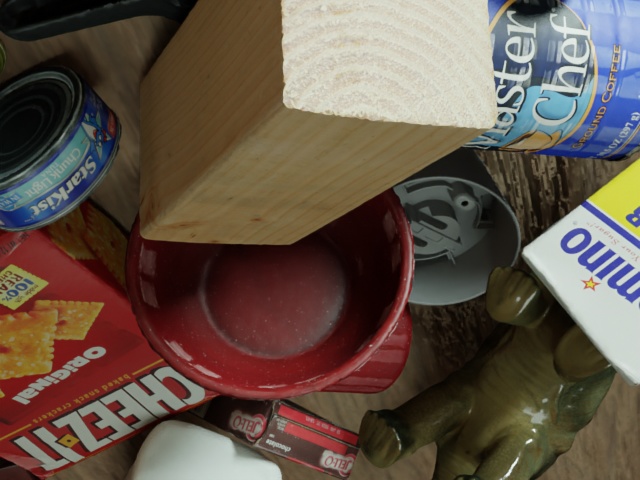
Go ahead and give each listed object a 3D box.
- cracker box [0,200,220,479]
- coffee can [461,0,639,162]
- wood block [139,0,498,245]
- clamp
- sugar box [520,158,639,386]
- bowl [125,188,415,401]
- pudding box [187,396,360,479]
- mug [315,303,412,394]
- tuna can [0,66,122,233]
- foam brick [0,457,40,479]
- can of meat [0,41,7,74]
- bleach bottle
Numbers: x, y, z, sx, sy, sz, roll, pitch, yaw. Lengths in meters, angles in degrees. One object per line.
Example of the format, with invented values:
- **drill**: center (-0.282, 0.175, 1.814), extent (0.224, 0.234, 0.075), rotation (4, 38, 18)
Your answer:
- **cracker box**: center (-0.178, 0.058, 0.665), extent (0.164, 0.072, 0.213), rotation (-26, 138, 14)
- **coffee can**: center (0.094, -0.095, 0.545), extent (0.140, 0.103, 0.103), rotation (3, 136, -18)
- **wood block**: center (-0.014, -0.064, 0.489), extent (0.090, 0.091, 0.206), rotation (3, 166, -23)
- **clamp**: center (-0.073, -0.127, 0.516), extent (0.171, 0.039, 0.120), rotation (11, 150, -27)
- **sugar box**: center (0.201, -0.013, 0.553), extent (0.176, 0.093, 0.048), rotation (-40, 172, 7)
- **bowl**: center (-0.027, 0.019, 0.614), extent (0.162, 0.162, 0.055), rotation (-12, 159, -2)
- **pudding box**: center (-0.038, 0.127, 0.755), extent (0.089, 0.114, 0.039), rotation (31, 81, -37)
- **mug**: center (0.001, 0.062, 0.714), extent (0.081, 0.093, 0.117), rotation (7, 164, -29)
- **tuna can**: center (-0.147, -0.048, 0.547), extent (0.086, 0.086, 0.033), rotation (-25, 135, 13)
- **foam brick**: center (-0.245, 0.162, 0.777), extent (0.078, 0.053, 0.051), rotation (-14, 139, -1)
- **can of meat**: center (-0.205, -0.055, 0.524), extent (0.102, 0.084, 0.057), rotation (-29, 136, 18)
- **bleach bottle**: center (-0.112, 0.199, 0.799), extent (0.102, 0.068, 0.251), rotation (23, 154, -12)
